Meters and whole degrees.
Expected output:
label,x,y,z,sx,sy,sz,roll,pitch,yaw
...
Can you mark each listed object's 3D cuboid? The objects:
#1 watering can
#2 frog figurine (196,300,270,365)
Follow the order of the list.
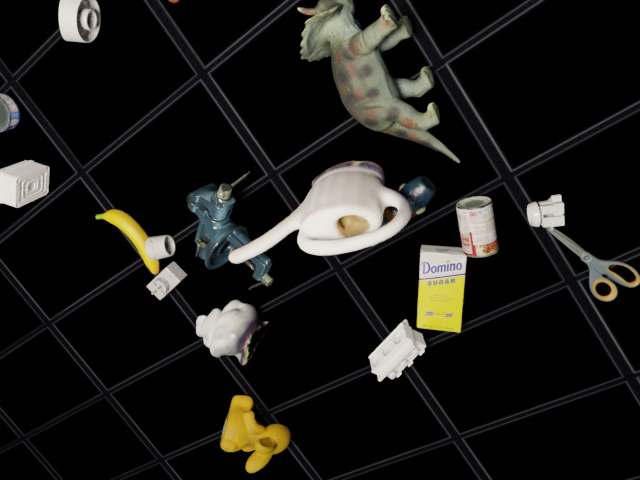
label,x,y,z,sx,sy,sz,roll,pitch,yaw
watering can,0.003,-0.049,0.981,0.346,0.230,0.102,-9,127,18
frog figurine,-0.217,0.200,1.190,0.160,0.121,0.138,22,82,15
